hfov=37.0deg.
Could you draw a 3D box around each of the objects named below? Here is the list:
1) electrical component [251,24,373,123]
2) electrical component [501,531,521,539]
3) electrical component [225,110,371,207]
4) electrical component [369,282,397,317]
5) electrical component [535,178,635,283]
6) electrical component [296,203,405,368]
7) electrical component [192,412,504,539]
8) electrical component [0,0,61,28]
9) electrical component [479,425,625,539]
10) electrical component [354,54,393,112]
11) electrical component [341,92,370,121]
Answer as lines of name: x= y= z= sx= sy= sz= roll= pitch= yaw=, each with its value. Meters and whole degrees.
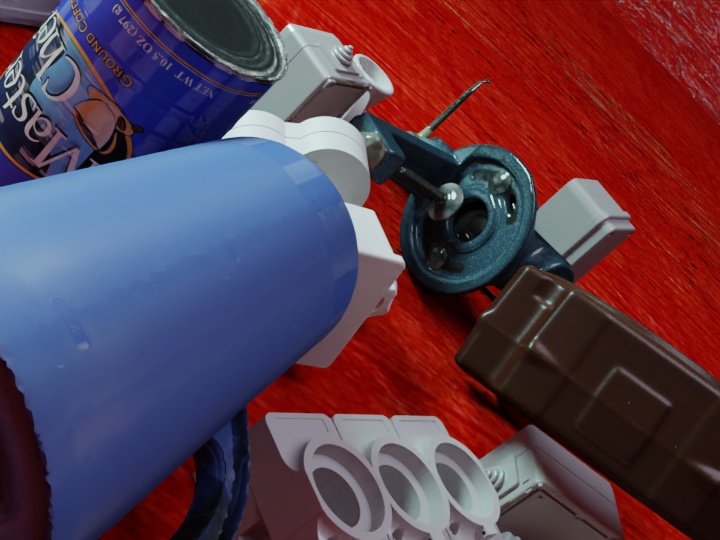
electrical component: x=-0.043 y=-0.133 z=0.765 sx=0.061 sy=0.096 sz=0.062 roll=56 pitch=26 yaw=15
electrical component: x=0.098 y=0.181 z=0.629 sx=0.078 sy=0.040 sz=0.040 roll=49 pitch=25 yaw=0
electrical component: x=-0.062 y=-0.053 z=0.626 sx=0.138 sy=0.052 sz=0.073 roll=3 pitch=38 yaw=-7
electrical component: x=0.000 y=0.000 z=0.723 sx=0.043 sy=0.043 sz=0.062 roll=31 pitch=29 yaw=-33
electrical component: x=0.182 y=-0.024 z=0.966 sx=0.057 sy=0.113 sz=0.078 roll=54 pitch=26 yaw=18
electrical component: x=-0.038 y=0.002 z=0.592 sx=0.100 sy=0.099 sz=0.048 roll=14 pitch=37 yaw=-34
electrical component: x=0.004 y=0.122 z=0.537 sx=0.150 sy=0.062 sz=0.089 roll=11 pitch=44 yaw=-52
electrical component: x=-0.219 y=-0.205 z=0.643 sx=0.108 sy=0.056 sz=0.109 roll=55 pitch=26 yaw=13
electrical component: x=0.110 y=0.143 z=0.676 sx=0.096 sy=0.062 sz=0.061 roll=38 pitch=27 yaw=-22
electrical component: x=-0.006 y=-0.147 z=0.904 sx=0.045 sy=0.055 sz=0.045 roll=37 pitch=28 yaw=-23
electrical component: x=-0.030 y=-0.137 z=0.851 sx=0.057 sy=0.058 sz=0.078 roll=37 pitch=28 yaw=-18
